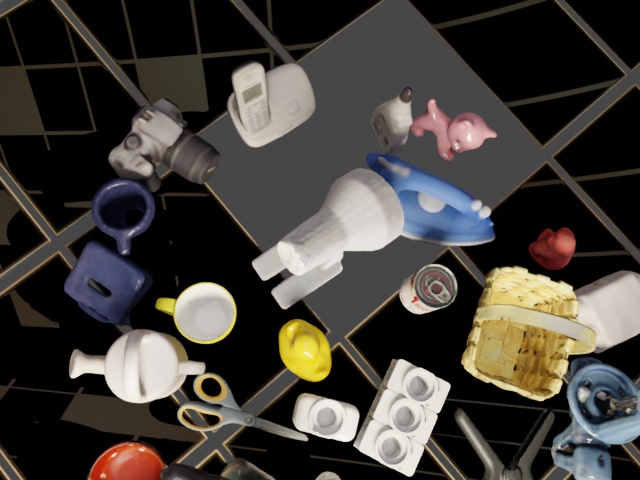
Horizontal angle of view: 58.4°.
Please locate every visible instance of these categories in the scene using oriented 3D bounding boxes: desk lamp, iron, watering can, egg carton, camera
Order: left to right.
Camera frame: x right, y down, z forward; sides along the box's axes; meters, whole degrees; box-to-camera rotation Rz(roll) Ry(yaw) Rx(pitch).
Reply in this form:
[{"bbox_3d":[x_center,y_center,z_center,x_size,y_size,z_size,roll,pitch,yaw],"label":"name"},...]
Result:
[{"bbox_3d":[-0.253,0.177,0.797,0.173,0.194,0.101,-19,80,-9],"label":"watering can"},{"bbox_3d":[-0.240,-0.139,0.914,0.137,0.100,0.143,33,77,2],"label":"camera"},{"bbox_3d":[0.008,0.003,0.852,0.203,0.213,0.118,-35,83,-12],"label":"desk lamp"},{"bbox_3d":[0.187,-0.066,0.923,0.258,0.141,0.119,21,77,-1],"label":"iron"},{"bbox_3d":[0.483,0.116,0.952,0.150,0.069,0.107,-24,81,-10],"label":"egg carton"}]

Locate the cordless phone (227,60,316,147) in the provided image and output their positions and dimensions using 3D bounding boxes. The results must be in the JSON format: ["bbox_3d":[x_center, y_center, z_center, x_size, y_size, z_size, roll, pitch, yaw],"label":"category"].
[{"bbox_3d":[-0.077,-0.237,0.909,0.148,0.185,0.094,-35,83,-12],"label":"cordless phone"}]

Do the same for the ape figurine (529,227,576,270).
[{"bbox_3d":[0.395,0.009,0.954,0.078,0.092,0.076,-6,78,-7],"label":"ape figurine"}]

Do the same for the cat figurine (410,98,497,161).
[{"bbox_3d":[0.226,-0.192,0.966,0.128,0.117,0.067,40,77,4],"label":"cat figurine"}]

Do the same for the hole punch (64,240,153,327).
[{"bbox_3d":[-0.321,0.068,0.866,0.108,0.091,0.101,33,77,2],"label":"hole punch"}]

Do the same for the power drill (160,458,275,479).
[{"bbox_3d":[-0.102,0.358,0.766,0.229,0.208,0.076,32,77,2],"label":"power drill"}]

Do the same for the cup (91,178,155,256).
[{"bbox_3d":[-0.295,-0.027,0.887,0.092,0.095,0.118,-4,78,-7],"label":"cup"}]

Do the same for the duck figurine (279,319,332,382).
[{"bbox_3d":[-0.021,0.168,0.879,0.077,0.086,0.104,-30,82,-11],"label":"duck figurine"}]

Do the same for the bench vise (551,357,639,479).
[{"bbox_3d":[0.434,0.276,0.835,0.121,0.219,0.207,-4,78,-6],"label":"bench vise"}]

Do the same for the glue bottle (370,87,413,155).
[{"bbox_3d":[0.124,-0.202,0.929,0.037,0.173,0.078,-22,81,-10],"label":"glue bottle"}]
